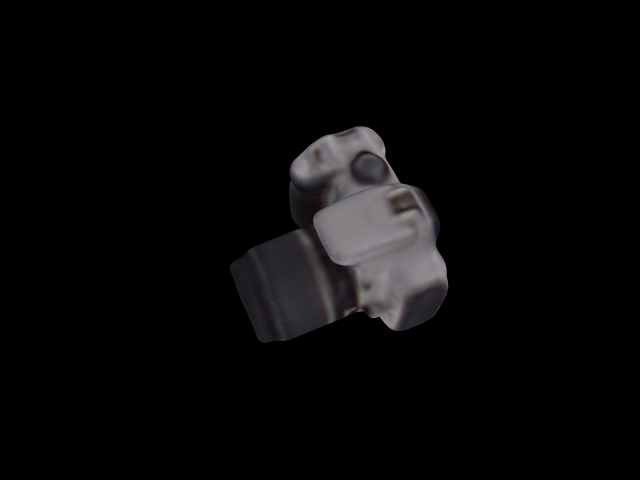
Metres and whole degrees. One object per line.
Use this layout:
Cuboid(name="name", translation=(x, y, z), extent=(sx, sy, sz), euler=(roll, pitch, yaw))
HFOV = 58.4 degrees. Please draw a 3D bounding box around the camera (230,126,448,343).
Cuboid(name="camera", translation=(0.004, 0.001, 0.400), extent=(0.137, 0.101, 0.143), euler=(-21, 65, -10))
